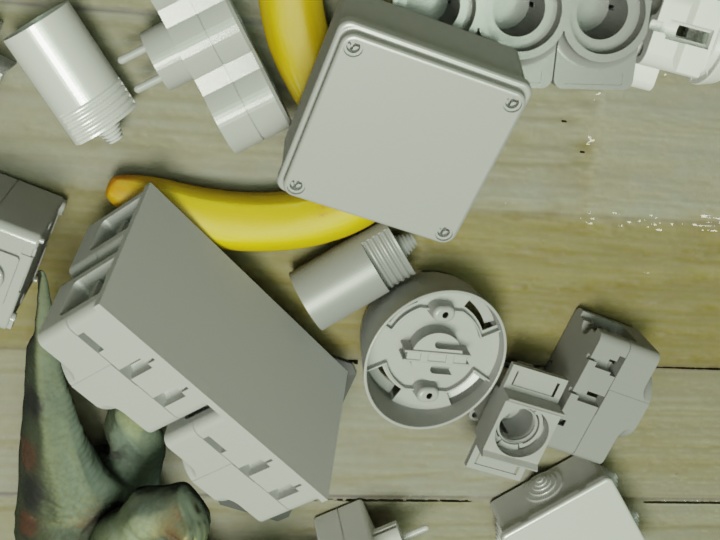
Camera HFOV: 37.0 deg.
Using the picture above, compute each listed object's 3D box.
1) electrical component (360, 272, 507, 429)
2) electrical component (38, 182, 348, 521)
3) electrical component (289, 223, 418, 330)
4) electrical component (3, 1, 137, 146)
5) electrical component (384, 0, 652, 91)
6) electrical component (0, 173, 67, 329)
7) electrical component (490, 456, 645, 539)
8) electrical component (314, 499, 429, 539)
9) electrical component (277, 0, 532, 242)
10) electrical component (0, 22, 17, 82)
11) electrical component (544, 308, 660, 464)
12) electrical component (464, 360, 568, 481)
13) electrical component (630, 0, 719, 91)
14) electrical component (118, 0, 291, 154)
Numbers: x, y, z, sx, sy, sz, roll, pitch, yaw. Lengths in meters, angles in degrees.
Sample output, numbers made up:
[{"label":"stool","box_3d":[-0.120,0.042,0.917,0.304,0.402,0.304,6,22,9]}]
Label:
[{"label":"electrical component","box_3d":[0.047,0.052,0.707,0.099,0.064,0.099,-3,111,-8]},{"label":"electrical component","box_3d":[-0.094,0.055,0.644,0.060,0.105,0.186,-28,122,28]},{"label":"electrical component","box_3d":[0.000,0.000,0.691,0.081,0.043,0.043,-30,112,3]},{"label":"electrical component","box_3d":[-0.164,-0.109,0.623,0.043,0.043,0.081,-30,113,3]},{"label":"electrical component","box_3d":[0.088,-0.156,0.634,0.150,0.061,0.089,0,111,-9]},{"label":"electrical component","box_3d":[-0.216,-0.013,0.623,0.061,0.096,0.061,22,107,-13]},{"label":"electrical component","box_3d":[0.153,0.191,0.786,0.100,0.048,0.099,-30,112,3]},{"label":"electrical component","box_3d":[0.015,0.199,0.748,0.076,0.083,0.047,-23,113,0]},{"label":"electrical component","box_3d":[0.022,-0.083,0.597,0.109,0.056,0.108,17,125,-13]},{"label":"electrical component","box_3d":[-0.238,-0.110,0.612,0.064,0.042,0.081,27,104,-16]},{"label":"electrical component","box_3d":[0.162,0.081,0.744,0.056,0.050,0.089,20,107,-16]},{"label":"electrical component","box_3d":[0.103,0.098,0.734,0.042,0.063,0.081,18,107,-14]},{"label":"electrical component","box_3d":[0.197,-0.146,0.658,0.057,0.058,0.078,12,108,-10]},{"label":"electrical component","box_3d":[-0.102,-0.128,0.620,0.074,0.052,0.138,-26,113,2]}]
